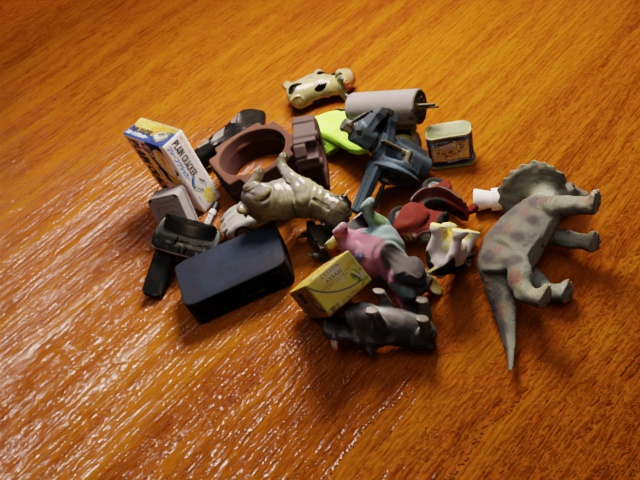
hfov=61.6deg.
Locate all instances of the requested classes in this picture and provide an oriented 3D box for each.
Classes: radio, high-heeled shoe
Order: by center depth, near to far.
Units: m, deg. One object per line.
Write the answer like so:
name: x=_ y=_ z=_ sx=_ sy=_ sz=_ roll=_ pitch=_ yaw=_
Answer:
radio: x=-0.172 y=0.067 z=1.094 sx=0.230 sy=0.073 sz=0.131 roll=-25 pitch=45 yaw=0
high-heeled shoe: x=-0.248 y=-0.269 z=1.458 sx=0.145 sy=0.086 sz=0.249 roll=-27 pitch=13 yaw=43

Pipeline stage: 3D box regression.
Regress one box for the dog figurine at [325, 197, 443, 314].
dog figurine: x=0.117 y=0.046 z=0.986 sx=0.108 sy=0.191 sz=0.219 roll=-38 pitch=81 yaw=-18

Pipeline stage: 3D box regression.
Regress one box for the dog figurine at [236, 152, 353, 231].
dog figurine: x=-0.051 y=-0.063 z=1.080 sx=0.191 sy=0.121 sz=0.172 roll=39 pitch=76 yaw=25

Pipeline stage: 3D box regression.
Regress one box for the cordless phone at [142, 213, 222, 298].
cordless phone: x=-0.302 y=0.044 z=1.168 sx=0.147 sy=0.088 sz=0.184 roll=16 pitch=77 yaw=-5

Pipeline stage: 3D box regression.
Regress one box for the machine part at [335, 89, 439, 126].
machine part: x=0.144 y=-0.290 z=1.187 sx=0.243 sy=0.079 sz=0.079 roll=6 pitch=51 yaw=34

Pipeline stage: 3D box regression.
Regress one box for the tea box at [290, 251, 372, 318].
tea box: x=0.013 y=0.082 z=0.940 sx=0.098 sy=0.169 sz=0.068 roll=-39 pitch=89 yaw=-17

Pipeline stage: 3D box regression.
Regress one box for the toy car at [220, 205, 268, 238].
toy car: x=-0.132 y=-0.067 z=1.212 sx=0.202 sy=0.056 sz=0.074 roll=-26 pitch=45 yaw=-3

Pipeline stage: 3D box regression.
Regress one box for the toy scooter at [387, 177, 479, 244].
toy scooter: x=0.224 y=-0.051 z=1.044 sx=0.135 sy=0.075 sz=0.184 roll=24 pitch=58 yaw=41

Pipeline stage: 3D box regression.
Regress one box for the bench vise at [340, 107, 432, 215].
bench vise: x=0.118 y=-0.142 z=1.105 sx=0.129 sy=0.223 sz=0.240 roll=12 pitch=78 yaw=57

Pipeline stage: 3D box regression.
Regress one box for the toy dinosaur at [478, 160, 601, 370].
toy dinosaur: x=0.346 y=0.013 z=0.916 sx=0.405 sy=0.131 sz=0.192 roll=-49 pitch=38 yaw=-18

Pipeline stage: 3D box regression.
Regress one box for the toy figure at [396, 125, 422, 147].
toy figure: x=0.182 y=-0.249 z=1.242 sx=0.089 sy=0.082 sz=0.180 roll=-23 pitch=48 yaw=16

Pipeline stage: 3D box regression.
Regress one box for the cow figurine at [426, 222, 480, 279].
cow figurine: x=0.237 y=0.021 z=0.951 sx=0.068 sy=0.167 sz=0.098 roll=16 pitch=97 yaw=28

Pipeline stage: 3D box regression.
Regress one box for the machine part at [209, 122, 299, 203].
machine part: x=-0.151 y=-0.186 z=1.309 sx=0.201 sy=0.087 sz=0.201 roll=-35 pitch=46 yaw=-10

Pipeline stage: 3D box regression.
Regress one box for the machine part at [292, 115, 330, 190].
machine part: x=-0.017 y=-0.190 z=1.205 sx=0.056 sy=0.179 sz=0.179 roll=-11 pitch=46 yaw=7

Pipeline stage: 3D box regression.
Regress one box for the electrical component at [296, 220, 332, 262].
electrical component: x=-0.001 y=-0.003 z=1.113 sx=0.078 sy=0.045 sz=0.102 roll=-9 pitch=42 yaw=-26

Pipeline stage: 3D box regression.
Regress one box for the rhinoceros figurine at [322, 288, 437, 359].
rhinoceros figurine: x=0.099 y=0.143 z=0.897 sx=0.190 sy=0.111 sz=0.073 roll=3 pitch=33 yaw=8

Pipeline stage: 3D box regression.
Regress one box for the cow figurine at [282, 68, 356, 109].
cow figurine: x=0.003 y=-0.415 z=1.461 sx=0.195 sy=0.085 sz=0.127 roll=-21 pitch=39 yaw=-1
